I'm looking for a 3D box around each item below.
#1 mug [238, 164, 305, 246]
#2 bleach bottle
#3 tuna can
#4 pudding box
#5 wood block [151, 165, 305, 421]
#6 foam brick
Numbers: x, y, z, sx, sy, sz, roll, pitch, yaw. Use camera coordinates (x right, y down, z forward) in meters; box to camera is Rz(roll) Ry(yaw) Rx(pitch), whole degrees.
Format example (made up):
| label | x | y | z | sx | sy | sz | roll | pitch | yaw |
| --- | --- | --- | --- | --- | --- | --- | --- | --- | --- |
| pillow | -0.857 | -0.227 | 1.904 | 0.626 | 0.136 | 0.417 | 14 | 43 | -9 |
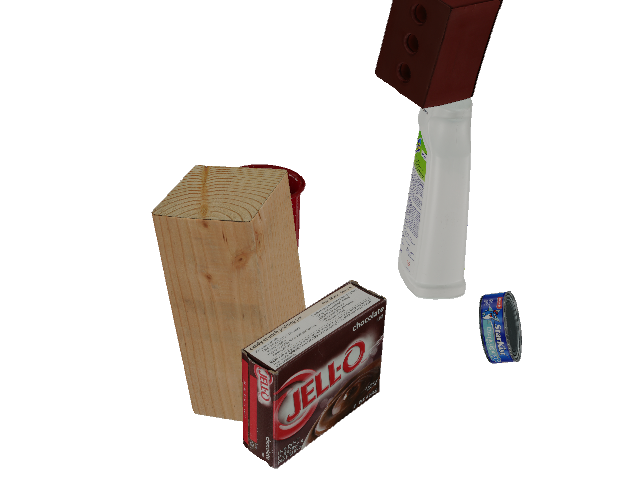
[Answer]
| label | x | y | z | sx | sy | sz | roll | pitch | yaw |
| --- | --- | --- | --- | --- | --- | --- | --- | --- | --- |
| mug | -0.075 | -0.024 | 1.124 | 0.117 | 0.081 | 0.093 | -4 | 29 | -11 |
| bleach bottle | 0.135 | -0.067 | 1.194 | 0.068 | 0.251 | 0.102 | -1 | 24 | -12 |
| tuna can | 0.217 | 0.105 | 1.288 | 0.034 | 0.086 | 0.086 | -8 | -3 | 21 |
| pudding box | -0.004 | 0.091 | 0.743 | 0.039 | 0.090 | 0.113 | 29 | 44 | 31 |
| wood block | -0.071 | 0.048 | 0.925 | 0.090 | 0.206 | 0.090 | 5 | 32 | 20 |
| foam brick | 0.078 | -0.137 | 0.717 | 0.051 | 0.078 | 0.053 | -21 | 48 | -36 |
